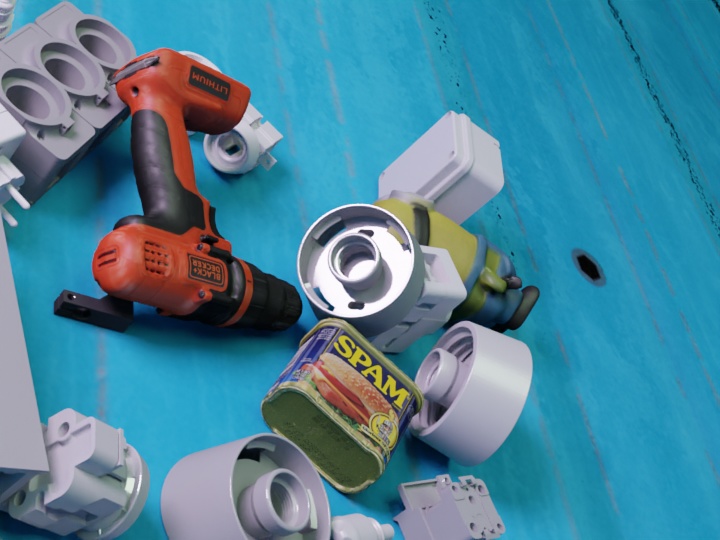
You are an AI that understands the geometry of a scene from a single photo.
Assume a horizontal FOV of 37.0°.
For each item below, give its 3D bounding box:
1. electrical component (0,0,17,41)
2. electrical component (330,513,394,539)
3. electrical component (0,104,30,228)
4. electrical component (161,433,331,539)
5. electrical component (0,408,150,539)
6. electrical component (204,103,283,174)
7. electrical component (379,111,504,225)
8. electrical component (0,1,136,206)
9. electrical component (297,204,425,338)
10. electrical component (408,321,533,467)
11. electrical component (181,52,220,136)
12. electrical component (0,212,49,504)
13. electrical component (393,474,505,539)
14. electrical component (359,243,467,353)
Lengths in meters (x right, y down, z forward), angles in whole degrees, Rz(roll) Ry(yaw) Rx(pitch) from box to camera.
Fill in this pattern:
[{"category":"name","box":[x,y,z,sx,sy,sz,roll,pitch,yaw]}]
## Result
[{"category":"electrical component","box":[-0.270,-0.184,0.775,0.040,0.078,0.040,22,55,-35]},{"category":"electrical component","box":[-0.001,0.181,0.724,0.061,0.035,0.035,3,53,-48]},{"category":"electrical component","box":[-0.241,-0.061,0.686,0.076,0.066,0.047,47,34,1]},{"category":"electrical component","box":[-0.068,0.152,0.677,0.099,0.064,0.099,35,40,-37]},{"category":"electrical component","box":[-0.155,0.116,0.597,0.057,0.078,0.058,40,29,-43]},{"category":"electrical component","box":[-0.101,-0.108,0.901,0.066,0.048,0.055,45,27,-2]},{"category":"electrical component","box":[0.072,-0.082,0.997,0.057,0.113,0.078,31,37,-26]},{"category":"electrical component","box":[-0.222,-0.126,0.775,0.089,0.062,0.150,40,35,-9]},{"category":"electrical component","box":[0.000,0.000,0.824,0.099,0.099,0.064,62,2,21]},{"category":"electrical component","box":[0.078,0.091,0.837,0.060,0.108,0.108,28,38,-16]},{"category":"electrical component","box":[-0.144,-0.144,0.889,0.055,0.047,0.055,28,38,-25]},{"category":"electrical component","box":[-0.244,0.034,0.577,0.105,0.060,0.186,18,42,-48]},{"category":"electrical component","box":[0.065,0.182,0.767,0.042,0.064,0.081,2,55,-44]},{"category":"electrical component","box":[0.037,0.024,0.872,0.056,0.089,0.050,7,51,-43]}]
